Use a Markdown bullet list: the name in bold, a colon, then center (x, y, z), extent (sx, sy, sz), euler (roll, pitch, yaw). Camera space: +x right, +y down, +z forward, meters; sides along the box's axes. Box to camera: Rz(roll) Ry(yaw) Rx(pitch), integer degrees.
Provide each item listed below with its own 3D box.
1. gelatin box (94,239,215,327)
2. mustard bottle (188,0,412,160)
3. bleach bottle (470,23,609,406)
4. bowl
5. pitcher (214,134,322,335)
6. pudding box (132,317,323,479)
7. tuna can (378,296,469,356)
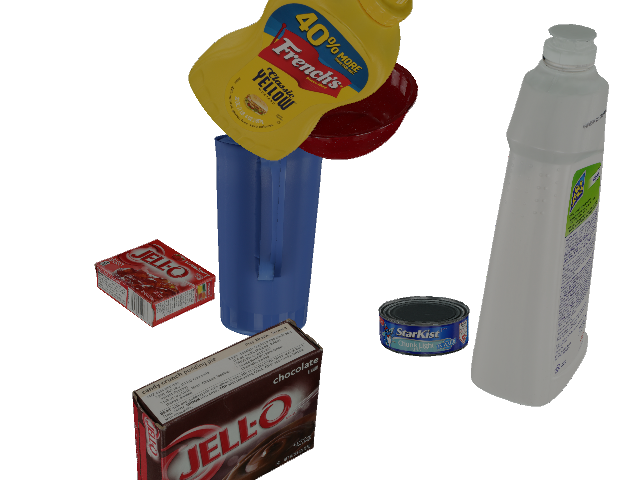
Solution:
- **gelatin box**: center (-0.152, 0.037, 0.980), extent (0.073, 0.030, 0.089), euler (-24, 40, -39)
- **mustard bottle**: center (-0.002, -0.133, 0.737), extent (0.192, 0.096, 0.058), euler (-31, 20, 42)
- **bleach bottle**: center (0.150, -0.018, 0.696), extent (0.068, 0.251, 0.102), euler (17, 34, 25)
- **bowl**: center (0.022, -0.133, 1.124), extent (0.162, 0.055, 0.162), euler (-4, 40, 3)
- **pitcher**: center (-0.066, -0.008, 1.301), extent (0.145, 0.243, 0.148), euler (12, 15, 39)
- **pudding box**: center (-0.054, 0.107, 0.632), extent (0.113, 0.090, 0.039), euler (-25, 49, -31)
- **tuna can**: center (0.098, 0.081, 1.013), extent (0.086, 0.034, 0.086), euler (-2, 14, 0)
